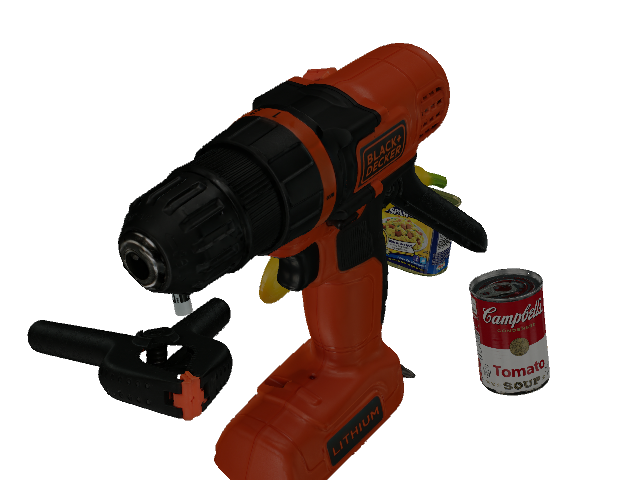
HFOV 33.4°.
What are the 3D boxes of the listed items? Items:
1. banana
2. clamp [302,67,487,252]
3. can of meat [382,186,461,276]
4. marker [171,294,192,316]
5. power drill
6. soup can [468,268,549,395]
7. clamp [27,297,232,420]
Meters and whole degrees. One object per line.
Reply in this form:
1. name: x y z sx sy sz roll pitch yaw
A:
1. banana: 0.020 -0.013 0.930 0.198 0.037 0.069 -32 -48 5
2. clamp: 0.028 -0.023 0.664 0.120 0.171 0.039 -47 23 -26
3. can of meat: 0.099 -0.015 1.183 0.102 0.084 0.057 20 27 29
4. marker: -0.155 0.021 1.123 0.020 0.121 0.020 -9 19 3
5. power drill: -0.010 0.024 0.461 0.057 0.188 0.184 26 41 29
6. soup can: 0.179 0.086 1.010 0.068 0.102 0.068 -8 21 3
7. clamp: -0.114 0.082 0.795 0.164 0.036 0.210 -9 14 -27
